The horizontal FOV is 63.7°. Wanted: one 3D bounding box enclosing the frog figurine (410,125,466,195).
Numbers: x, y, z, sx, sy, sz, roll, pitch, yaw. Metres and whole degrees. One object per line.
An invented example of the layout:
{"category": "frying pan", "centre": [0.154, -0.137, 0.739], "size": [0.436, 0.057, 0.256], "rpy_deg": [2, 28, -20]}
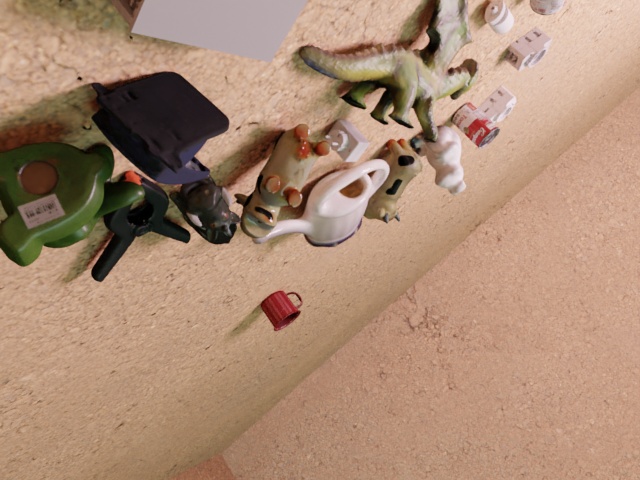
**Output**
{"category": "frog figurine", "centre": [0.309, -0.196, 1.249], "size": [0.123, 0.161, 0.135], "rpy_deg": [-37, 159, -9]}

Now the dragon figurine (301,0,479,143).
{"category": "dragon figurine", "centre": [0.155, -0.309, 0.857], "size": [0.407, 0.124, 0.241], "rpy_deg": [19, 102, -51]}

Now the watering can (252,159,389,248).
{"category": "watering can", "centre": [0.003, -0.055, 1.088], "size": [0.351, 0.105, 0.220], "rpy_deg": [-32, 160, -20]}
